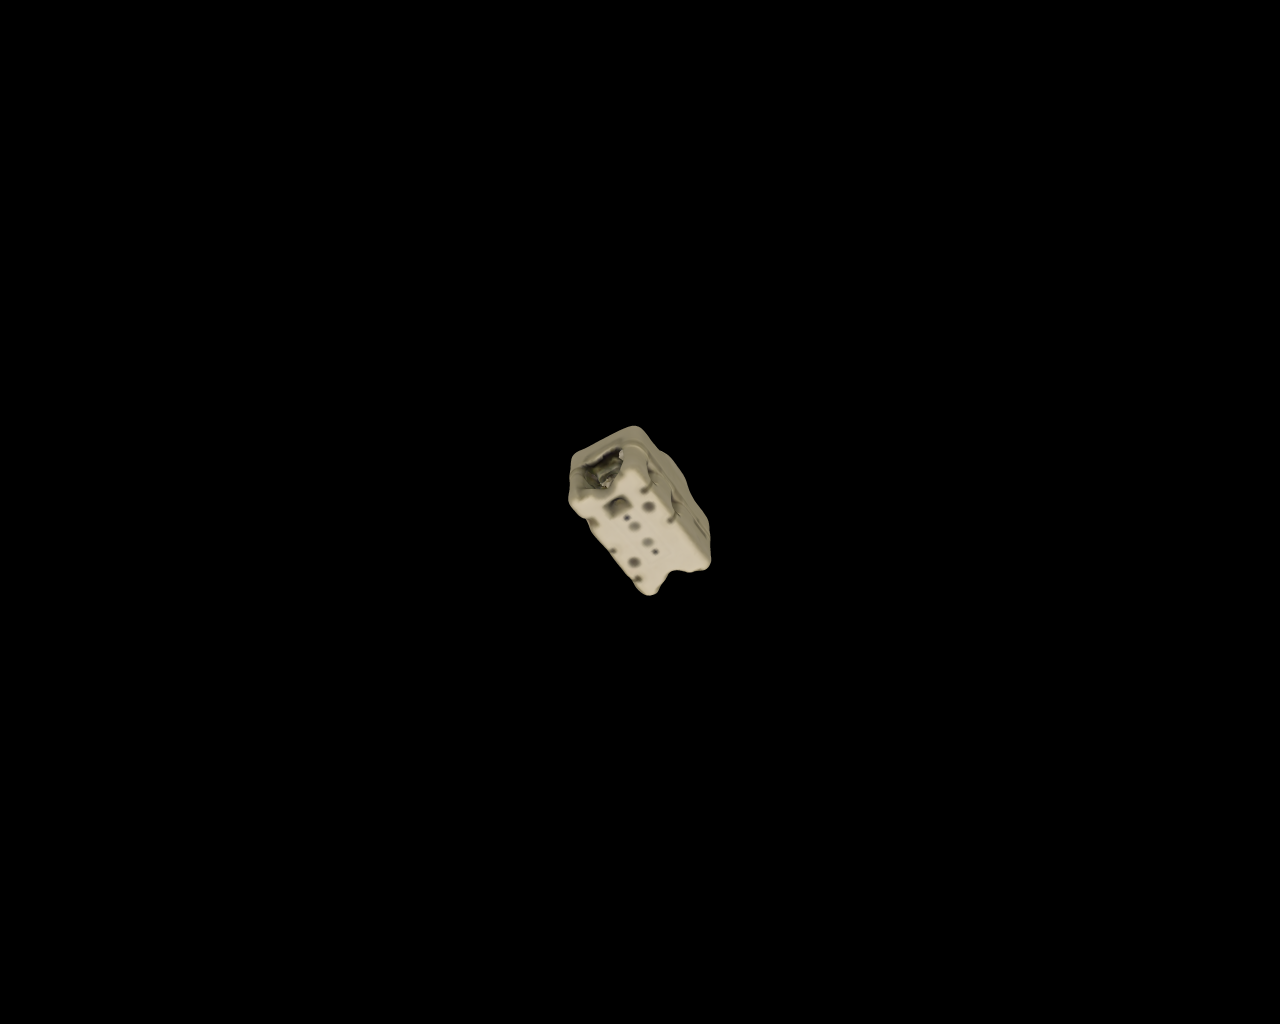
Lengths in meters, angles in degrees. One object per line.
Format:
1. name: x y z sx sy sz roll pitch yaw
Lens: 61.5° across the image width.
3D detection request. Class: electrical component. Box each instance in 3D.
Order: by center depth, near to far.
1. electrical component: 0.001 -0.003 0.650 0.050 0.089 0.056 -27 32 18
